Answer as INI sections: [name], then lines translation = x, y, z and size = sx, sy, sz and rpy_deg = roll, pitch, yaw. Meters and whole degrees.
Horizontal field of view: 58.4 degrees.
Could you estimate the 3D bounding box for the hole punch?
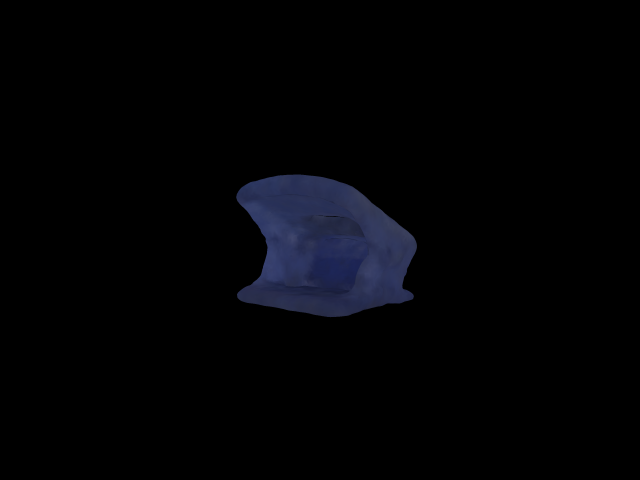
[hole punch]
translation = 0.004, 0.001, 0.400
size = 0.108, 0.091, 0.101
rpy_deg = 4, 6, 40
